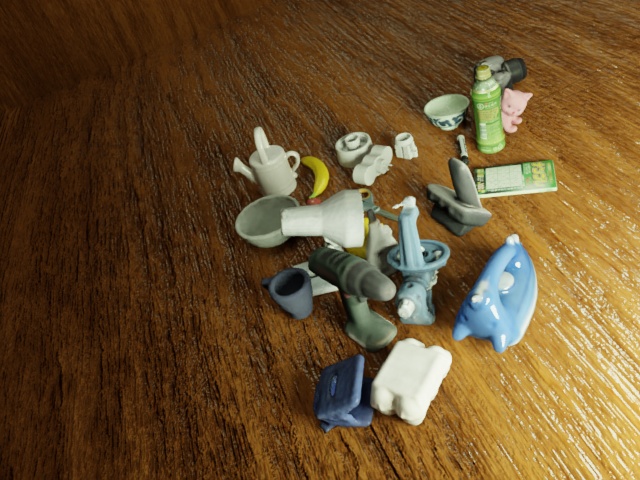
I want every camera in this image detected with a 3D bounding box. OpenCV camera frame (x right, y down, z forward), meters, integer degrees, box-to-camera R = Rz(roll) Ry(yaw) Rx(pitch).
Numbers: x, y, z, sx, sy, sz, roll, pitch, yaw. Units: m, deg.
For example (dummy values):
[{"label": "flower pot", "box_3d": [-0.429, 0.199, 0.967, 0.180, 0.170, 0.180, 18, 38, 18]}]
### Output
[{"label": "camera", "box_3d": [0.512, -0.464, 1.608, 0.137, 0.101, 0.143, -19, 39, 2]}]

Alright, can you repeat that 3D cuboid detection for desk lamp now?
[{"label": "desk lamp", "box_3d": [0.011, 0.004, 1.199, 0.203, 0.214, 0.118, -16, 39, 6]}]

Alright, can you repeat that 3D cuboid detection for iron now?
[{"label": "iron", "box_3d": [0.328, 0.071, 1.039, 0.118, 0.142, 0.259, 12, 49, 34]}]

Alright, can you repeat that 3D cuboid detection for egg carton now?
[{"label": "egg carton", "box_3d": [0.155, 0.239, 0.980, 0.107, 0.069, 0.150, 12, 49, 34]}]

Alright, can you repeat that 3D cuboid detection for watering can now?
[{"label": "watering can", "box_3d": [-0.145, -0.208, 1.529, 0.173, 0.194, 0.100, -27, 39, -7]}]

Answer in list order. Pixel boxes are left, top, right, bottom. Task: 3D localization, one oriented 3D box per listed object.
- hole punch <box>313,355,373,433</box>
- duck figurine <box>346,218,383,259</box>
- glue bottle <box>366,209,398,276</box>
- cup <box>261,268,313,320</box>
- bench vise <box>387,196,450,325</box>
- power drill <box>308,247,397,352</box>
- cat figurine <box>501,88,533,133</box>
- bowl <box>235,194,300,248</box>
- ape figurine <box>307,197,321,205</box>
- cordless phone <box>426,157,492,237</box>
[{"label": "hole punch", "box_3d": [0.037, 0.262, 0.987, 0.101, 0.091, 0.108, -7, 41, 17]}, {"label": "duck figurine", "box_3d": [0.101, -0.011, 1.278, 0.104, 0.086, 0.077, -7, 41, 17]}, {"label": "glue bottle", "box_3d": [0.123, 0.003, 1.182, 0.078, 0.173, 0.037, -27, 39, -7]}, {"label": "cup", "box_3d": [-0.063, 0.118, 1.194, 0.117, 0.095, 0.092, 5, 46, 29]}, {"label": "bench vise", "box_3d": [0.186, 0.041, 1.074, 0.121, 0.220, 0.207, -13, 40, 10]}, {"label": "power drill", "box_3d": [0.074, 0.107, 1.057, 0.076, 0.209, 0.228, -38, 42, -20]}, {"label": "cat figurine", "box_3d": [0.476, -0.344, 1.471, 0.127, 0.118, 0.067, 13, 50, 35]}, {"label": "bowl", "box_3d": [-0.119, -0.034, 1.411, 0.167, 0.075, 0.167, -12, 40, 11]}, {"label": "ape figurine", "box_3d": [-0.006, -0.062, 1.379, 0.076, 0.092, 0.078, -3, 42, 21]}, {"label": "cordless phone", "box_3d": [0.290, -0.115, 1.236, 0.094, 0.185, 0.147, -34, 41, -15]}]
